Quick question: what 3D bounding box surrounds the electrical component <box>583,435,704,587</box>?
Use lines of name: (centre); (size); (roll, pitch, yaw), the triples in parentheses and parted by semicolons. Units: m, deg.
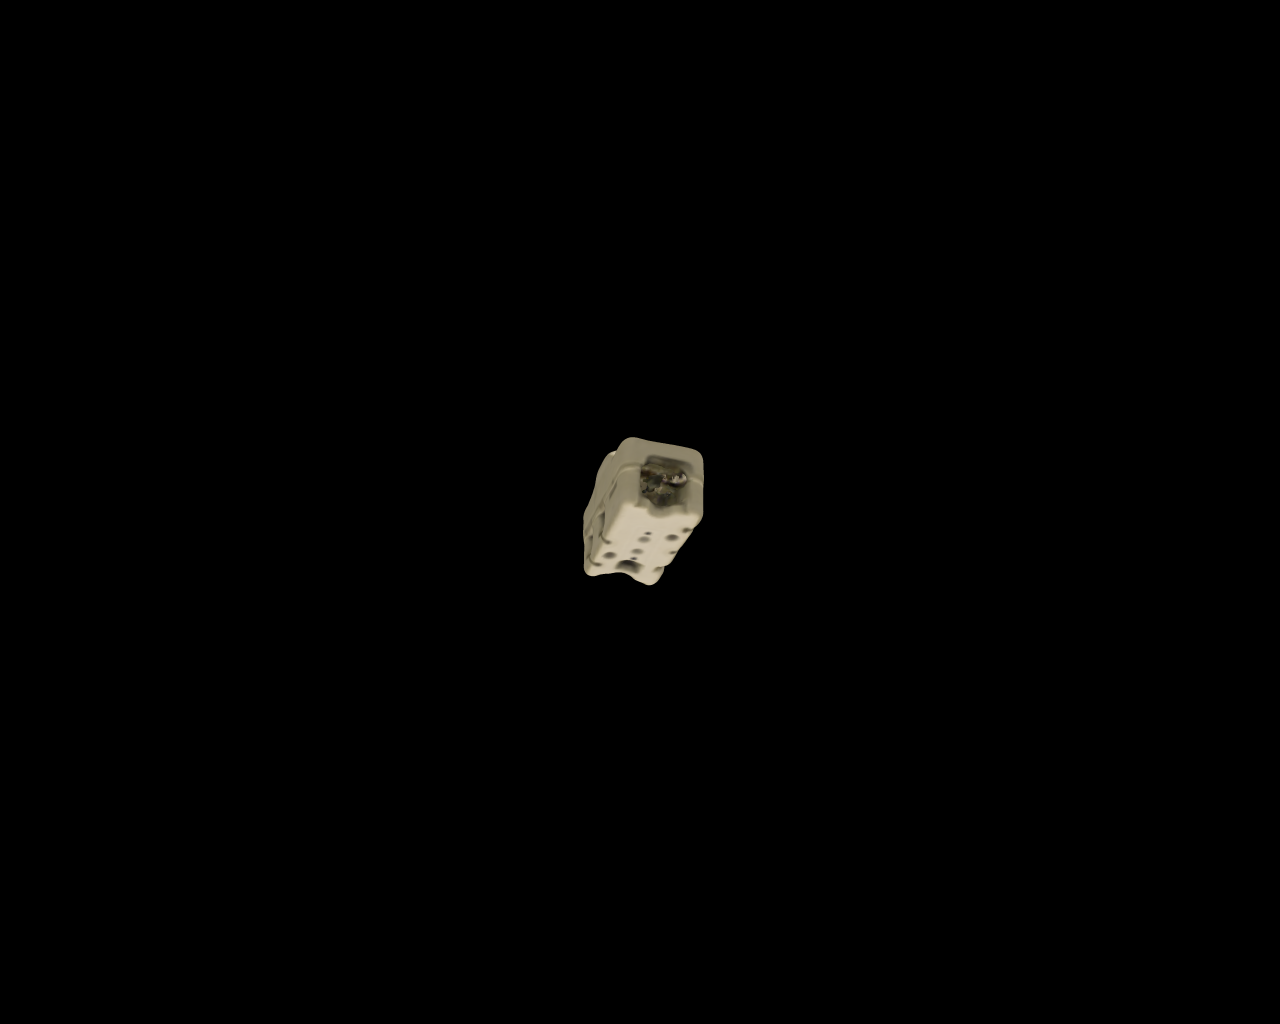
electrical component: (0.001, -0.003, 0.650); (0.050, 0.056, 0.089); (10, -34, -15)
